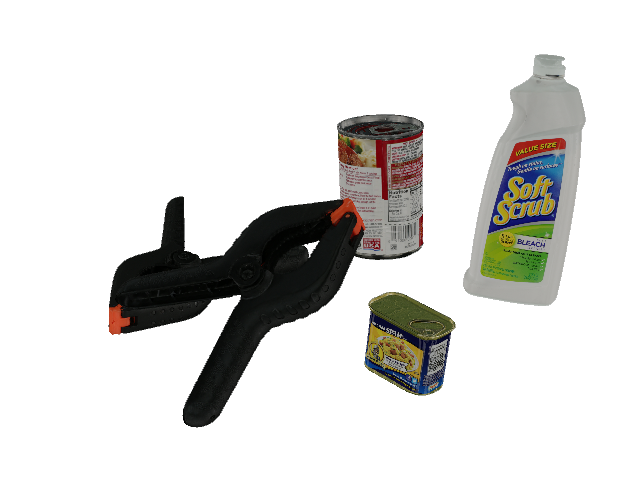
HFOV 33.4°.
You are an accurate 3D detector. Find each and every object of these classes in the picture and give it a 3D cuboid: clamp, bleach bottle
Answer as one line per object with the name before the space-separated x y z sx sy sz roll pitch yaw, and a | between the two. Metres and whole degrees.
clamp | -0.042 0.039 0.682 0.171 0.120 0.039 -30 -28 5
bleach bottle | 0.209 -0.063 1.087 0.103 0.251 0.068 9 20 15
clamp | -0.134 0.024 1.008 0.165 0.036 0.209 25 37 29

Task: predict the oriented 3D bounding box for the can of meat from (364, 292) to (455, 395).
can of meat | 0.100 0.120 1.228 0.102 0.084 0.057 27 33 37

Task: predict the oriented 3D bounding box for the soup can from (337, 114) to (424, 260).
soup can | 0.049 -0.043 0.850 0.068 0.102 0.068 -2 20 1
